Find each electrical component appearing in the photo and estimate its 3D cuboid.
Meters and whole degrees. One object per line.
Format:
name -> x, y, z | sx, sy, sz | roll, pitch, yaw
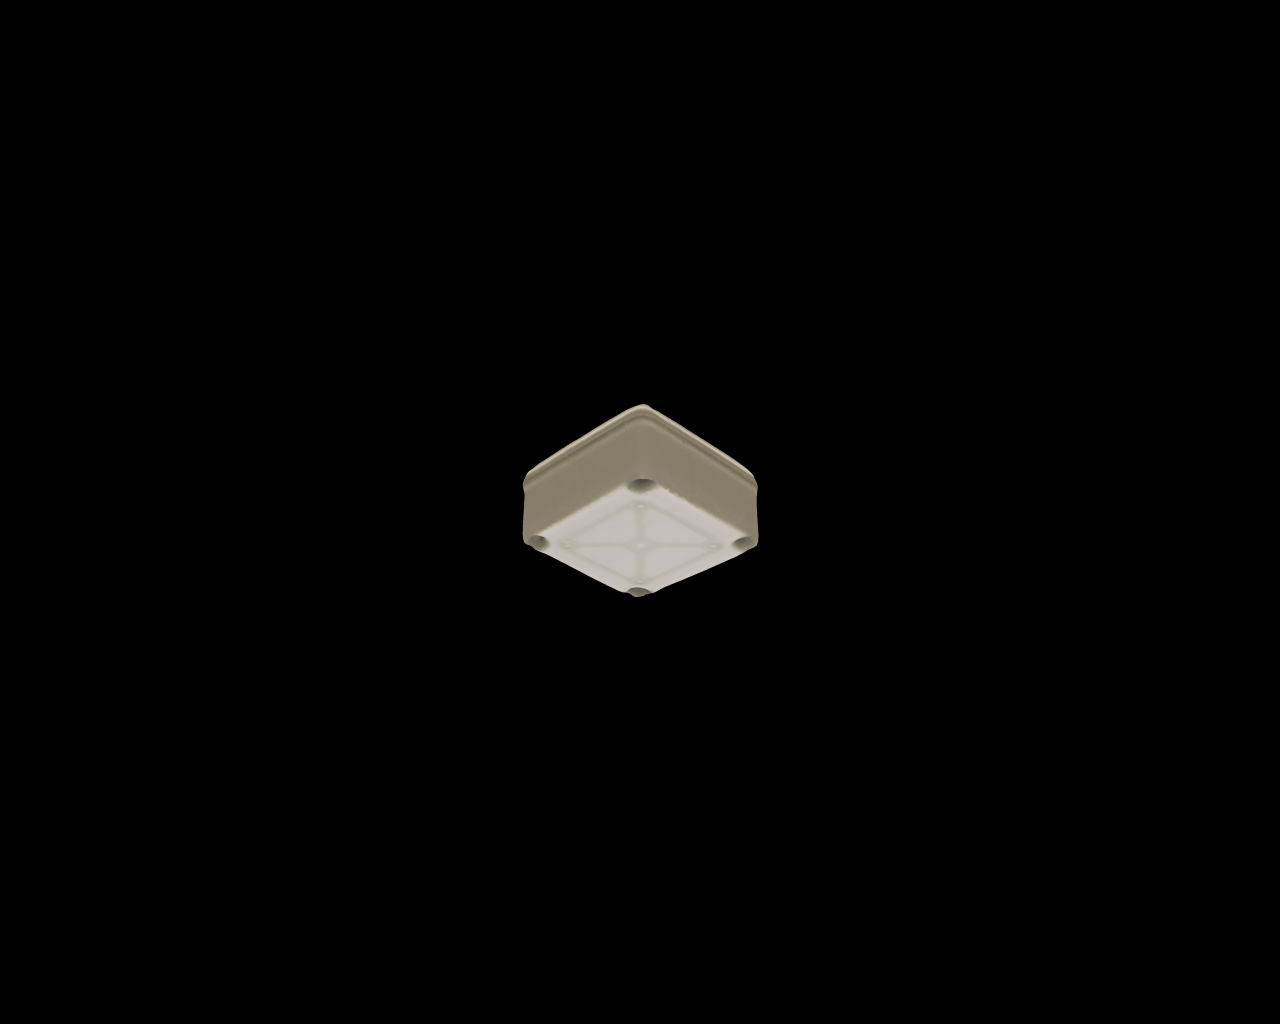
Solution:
electrical component -> 0.001, -0.003, 0.650 | 0.108, 0.056, 0.108 | -27, -42, 36
